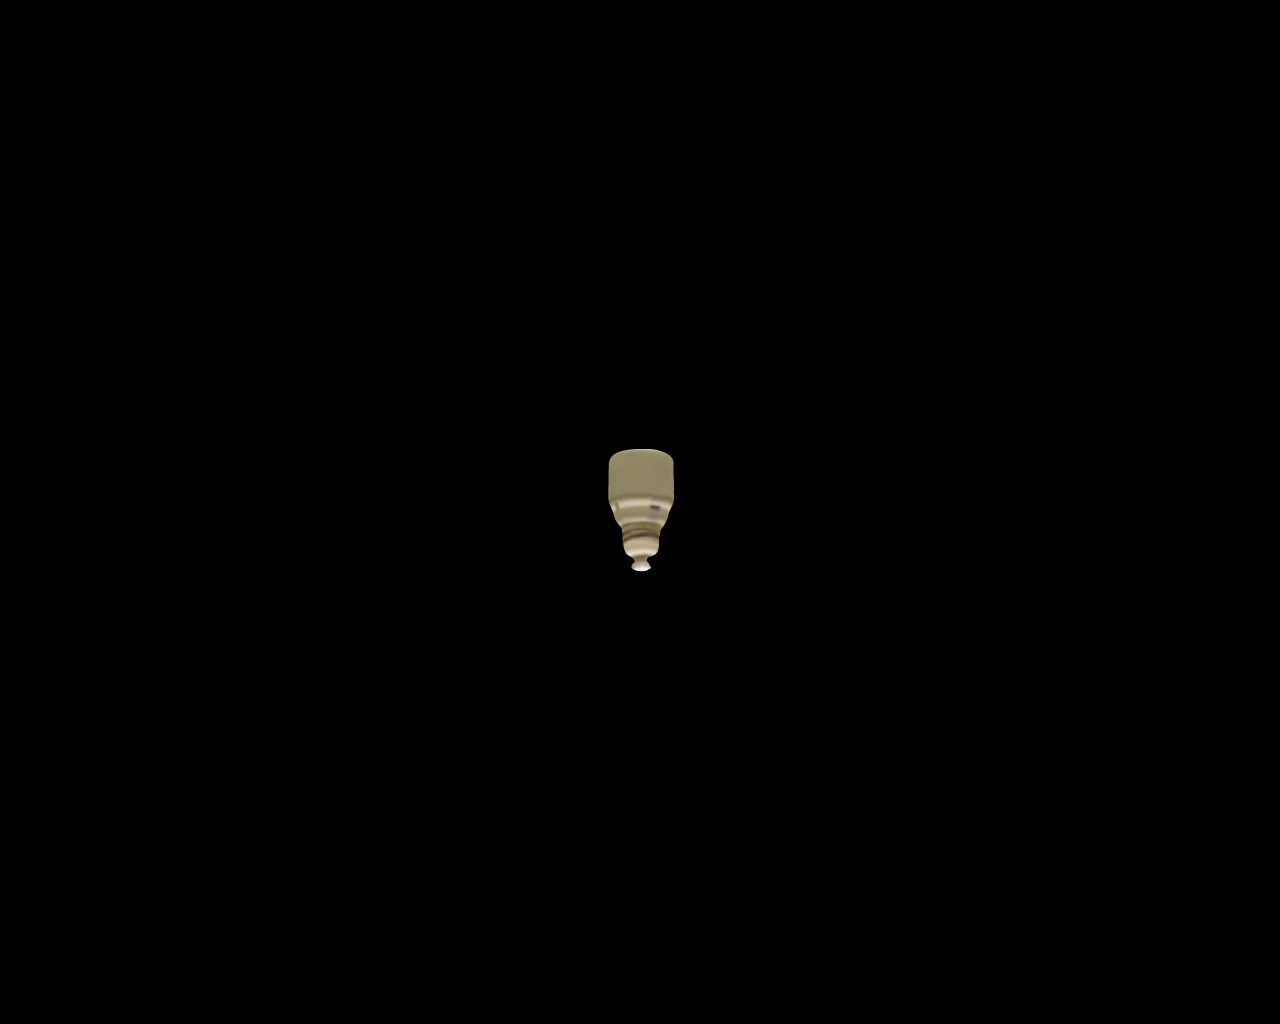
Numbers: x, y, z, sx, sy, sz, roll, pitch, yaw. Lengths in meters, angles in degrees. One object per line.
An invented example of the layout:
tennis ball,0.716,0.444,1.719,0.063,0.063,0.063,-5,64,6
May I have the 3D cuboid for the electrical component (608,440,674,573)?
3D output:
electrical component,0.001,-0.003,0.650,0.040,0.078,0.040,0,-14,0
